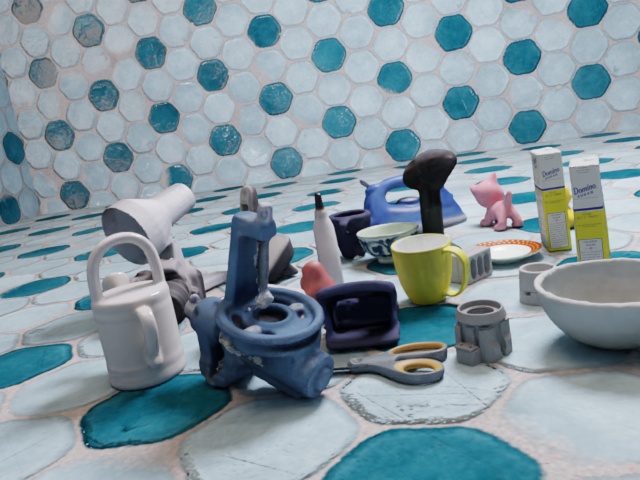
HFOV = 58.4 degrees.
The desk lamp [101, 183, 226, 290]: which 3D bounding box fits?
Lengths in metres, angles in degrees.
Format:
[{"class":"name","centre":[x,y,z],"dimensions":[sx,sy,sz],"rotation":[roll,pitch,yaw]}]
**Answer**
[{"class":"desk lamp","centre":[-0.293,0.008,1.095],"dimensions":[0.117,0.214,0.204],"rotation":[-1,15,34]}]

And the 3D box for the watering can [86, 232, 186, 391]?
[{"class":"watering can","centre":[-0.249,0.085,0.751],"dimensions":[0.172,0.194,0.101],"rotation":[0,16,37]}]

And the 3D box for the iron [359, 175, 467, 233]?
[{"class":"iron","centre":[0.214,-0.092,1.347],"dimensions":[0.258,0.141,0.118],"rotation":[-10,12,-5]}]

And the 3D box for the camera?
[{"class":"camera","centre":[-0.268,0.093,0.953],"dimensions":[0.143,0.101,0.136],"rotation":[-10,12,-6]}]

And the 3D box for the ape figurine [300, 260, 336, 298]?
[{"class":"ape figurine","centre":[-0.004,0.074,0.861],"dimensions":[0.078,0.092,0.075],"rotation":[-19,15,-37]}]

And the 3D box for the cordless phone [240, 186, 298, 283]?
[{"class":"cordless phone","centre":[-0.118,-0.014,1.128],"dimensions":[0.094,0.185,0.147],"rotation":[-18,15,-34]}]

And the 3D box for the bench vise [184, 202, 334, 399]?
[{"class":"bench vise","centre":[-0.092,0.069,0.649],"dimensions":[0.206,0.220,0.122],"rotation":[-4,13,22]}]

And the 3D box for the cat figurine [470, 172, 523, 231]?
[{"class":"cat figurine","centre":[0.385,-0.089,1.260],"dimensions":[0.067,0.118,0.127],"rotation":[-12,13,-13]}]

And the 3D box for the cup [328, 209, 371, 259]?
[{"class":"cup","centre":[0.063,-0.007,1.180],"dimensions":[0.091,0.095,0.118],"rotation":[-6,13,14]}]

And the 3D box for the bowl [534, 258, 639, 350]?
[{"class":"bowl","centre":[0.329,0.077,0.641],"dimensions":[0.167,0.075,0.167],"rotation":[-9,12,2]}]

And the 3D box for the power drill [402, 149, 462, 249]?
[{"class":"power drill","centre":[0.218,-0.072,1.092],"dimensions":[0.075,0.208,0.229],"rotation":[-11,12,-7]}]

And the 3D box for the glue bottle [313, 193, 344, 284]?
[{"class":"glue bottle","centre":[0.009,0.004,0.984],"dimensions":[0.037,0.173,0.078],"rotation":[-11,12,-7]}]

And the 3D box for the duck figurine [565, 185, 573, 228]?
[{"class":"duck figurine","centre":[0.492,-0.072,1.178],"dimensions":[0.077,0.086,0.105],"rotation":[-3,14,27]}]

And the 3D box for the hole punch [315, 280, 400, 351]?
[{"class":"hole punch","centre":[0.050,0.088,0.762],"dimensions":[0.108,0.091,0.101],"rotation":[-8,12,6]}]

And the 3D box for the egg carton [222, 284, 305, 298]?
[{"class":"egg carton","centre":[-0.081,0.109,0.814],"dimensions":[0.149,0.069,0.107],"rotation":[2,17,43]}]
